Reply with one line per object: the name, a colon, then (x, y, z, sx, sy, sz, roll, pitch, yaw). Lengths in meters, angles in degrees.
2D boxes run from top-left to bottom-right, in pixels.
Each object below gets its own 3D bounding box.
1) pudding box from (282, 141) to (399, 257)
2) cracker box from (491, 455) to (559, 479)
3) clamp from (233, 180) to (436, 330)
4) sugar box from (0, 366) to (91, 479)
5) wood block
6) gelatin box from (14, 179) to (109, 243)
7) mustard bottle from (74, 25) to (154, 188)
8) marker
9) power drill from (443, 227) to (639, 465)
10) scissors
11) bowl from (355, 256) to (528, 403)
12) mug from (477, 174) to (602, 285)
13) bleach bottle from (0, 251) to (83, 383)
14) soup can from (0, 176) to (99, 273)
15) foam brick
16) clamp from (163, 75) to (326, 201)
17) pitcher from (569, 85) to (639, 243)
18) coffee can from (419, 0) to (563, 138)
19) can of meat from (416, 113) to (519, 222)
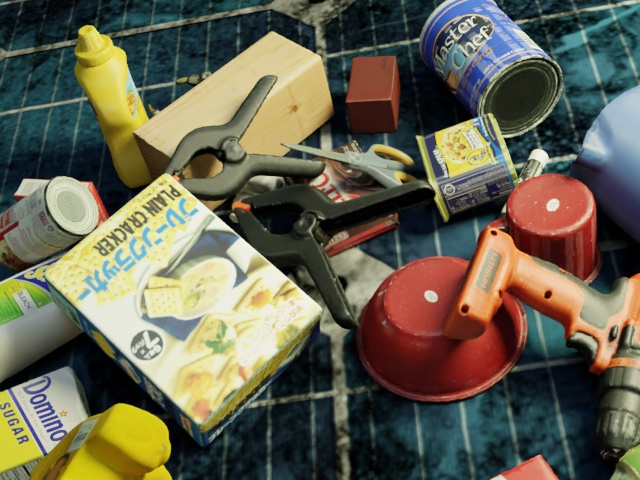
pudding box: (0.020, -0.043, 1.118, 0.090, 0.039, 0.113, -24, 46, -5)
cracker box: (0.114, 0.280, 0.777, 0.213, 0.072, 0.164, -25, 48, -9)
clamp: (-0.007, 0.001, 1.040, 0.210, 0.036, 0.164, 9, 60, 34)
sugar box: (-0.299, 0.190, 0.987, 0.176, 0.048, 0.093, -24, 46, -6)
wood block: (-0.093, -0.130, 1.193, 0.205, 0.091, 0.090, -40, 50, -21)
gelatin box: (-0.278, -0.030, 1.163, 0.089, 0.073, 0.030, 4, 48, 18)
mustard bottle: (-0.226, -0.155, 1.181, 0.058, 0.191, 0.096, -13, 46, 1)
marker: (0.203, -0.046, 1.086, 0.020, 0.020, 0.121, 15, 54, 26)
power drill: (0.204, 0.081, 0.908, 0.187, 0.057, 0.184, 23, 55, 2)
scissors: (0.048, -0.066, 1.068, 0.096, 0.016, 0.201, 47, 28, 21)
bowl: (0.108, 0.068, 0.983, 0.162, 0.055, 0.162, -8, 47, 8)
mug: (0.206, -0.006, 1.005, 0.117, 0.081, 0.093, -9, 47, 7)
bleach bottle: (-0.246, 0.045, 1.095, 0.250, 0.068, 0.103, -31, 42, -18)
soup can: (-0.286, -0.016, 1.104, 0.102, 0.068, 0.068, -28, 38, 34)
foam brick: (0.062, -0.165, 1.211, 0.053, 0.051, 0.078, 0, 49, 13)
clamp: (-0.081, -0.083, 1.099, 0.171, 0.039, 0.120, -36, 80, -14)
pitcher: (0.358, -0.027, 0.965, 0.149, 0.145, 0.243, -36, 52, -2)
coffee can: (0.185, -0.192, 1.168, 0.102, 0.103, 0.140, -24, 47, -8)
can of meat: (0.151, -0.077, 1.090, 0.084, 0.057, 0.102, -20, 41, 10)
